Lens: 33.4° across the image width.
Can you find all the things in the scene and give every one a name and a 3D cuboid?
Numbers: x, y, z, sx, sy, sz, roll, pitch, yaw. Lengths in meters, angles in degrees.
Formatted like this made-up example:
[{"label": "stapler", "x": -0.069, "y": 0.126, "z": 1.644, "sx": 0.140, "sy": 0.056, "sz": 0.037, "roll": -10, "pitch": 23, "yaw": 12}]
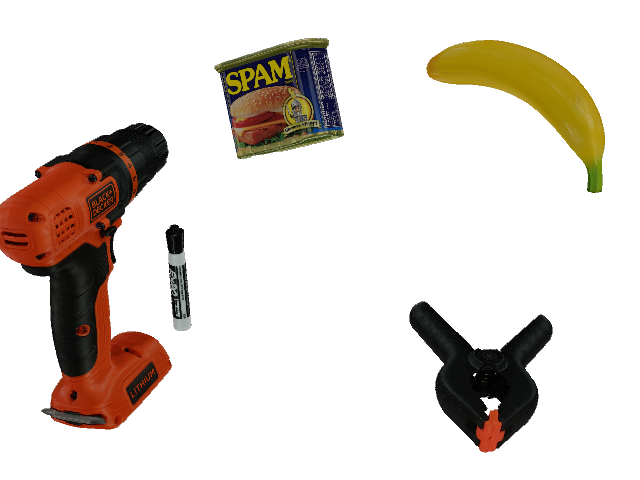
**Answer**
[{"label": "clamp", "x": 0.141, "y": 0.103, "z": 0.852, "sx": 0.120, "sy": 0.039, "sz": 0.171, "roll": -3, "pitch": 33, "yaw": -2}, {"label": "banana", "x": 0.155, "y": -0.116, "z": 0.831, "sx": 0.037, "sy": 0.070, "sz": 0.198, "roll": 2, "pitch": 33, "yaw": -43}, {"label": "marker", "x": -0.147, "y": 0.039, "z": 1.106, "sx": 0.020, "sy": 0.121, "sz": 0.020, "roll": -1, "pitch": 29, "yaw": 0}, {"label": "can of meat", "x": -0.035, "y": -0.121, "z": 0.922, "sx": 0.102, "sy": 0.084, "sz": 0.057, "roll": -10, "pitch": 2, "yaw": 32}, {"label": "power drill", "x": -0.153, "y": 0.023, "z": 0.758, "sx": 0.057, "sy": 0.188, "sz": 0.184, "roll": 4, "pitch": 25, "yaw": 22}]
